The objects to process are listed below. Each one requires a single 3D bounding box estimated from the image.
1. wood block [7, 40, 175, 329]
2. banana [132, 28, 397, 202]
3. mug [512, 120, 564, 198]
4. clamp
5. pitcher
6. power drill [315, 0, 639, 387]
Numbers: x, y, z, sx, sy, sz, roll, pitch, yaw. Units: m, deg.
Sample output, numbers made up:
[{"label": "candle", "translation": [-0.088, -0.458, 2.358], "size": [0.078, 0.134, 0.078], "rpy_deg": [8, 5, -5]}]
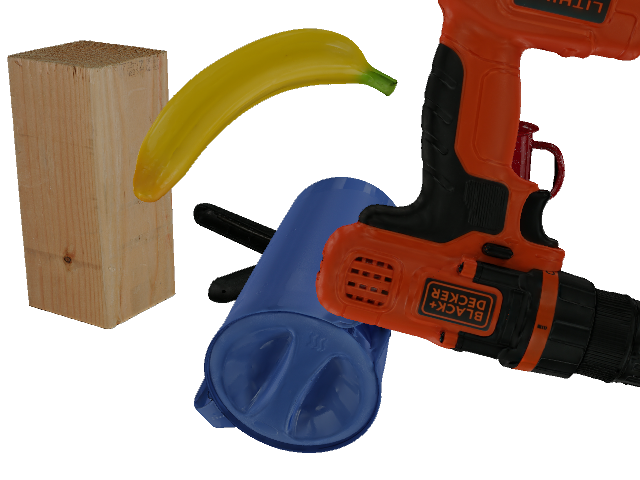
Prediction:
[{"label": "wood block", "translation": [-0.180, -0.047, 0.852], "size": [0.091, 0.206, 0.090], "rpy_deg": [13, 23, 28]}, {"label": "banana", "translation": [-0.044, -0.092, 0.684], "size": [0.197, 0.070, 0.037], "rpy_deg": [-28, -24, -22]}, {"label": "mug", "translation": [0.156, -0.061, 0.944], "size": [0.117, 0.081, 0.093], "rpy_deg": [4, 15, 14]}, {"label": "clamp", "translation": [-0.025, 0.024, 1.067], "size": [0.210, 0.036, 0.164], "rpy_deg": [10, 29, -10]}, {"label": "pitcher", "translation": [-0.008, 0.052, 0.879], "size": [0.149, 0.145, 0.242], "rpy_deg": [10, 32, 7]}, {"label": "power drill", "translation": [0.105, -0.031, 0.506], "size": [0.184, 0.188, 0.057], "rpy_deg": [14, 5, -1]}]
